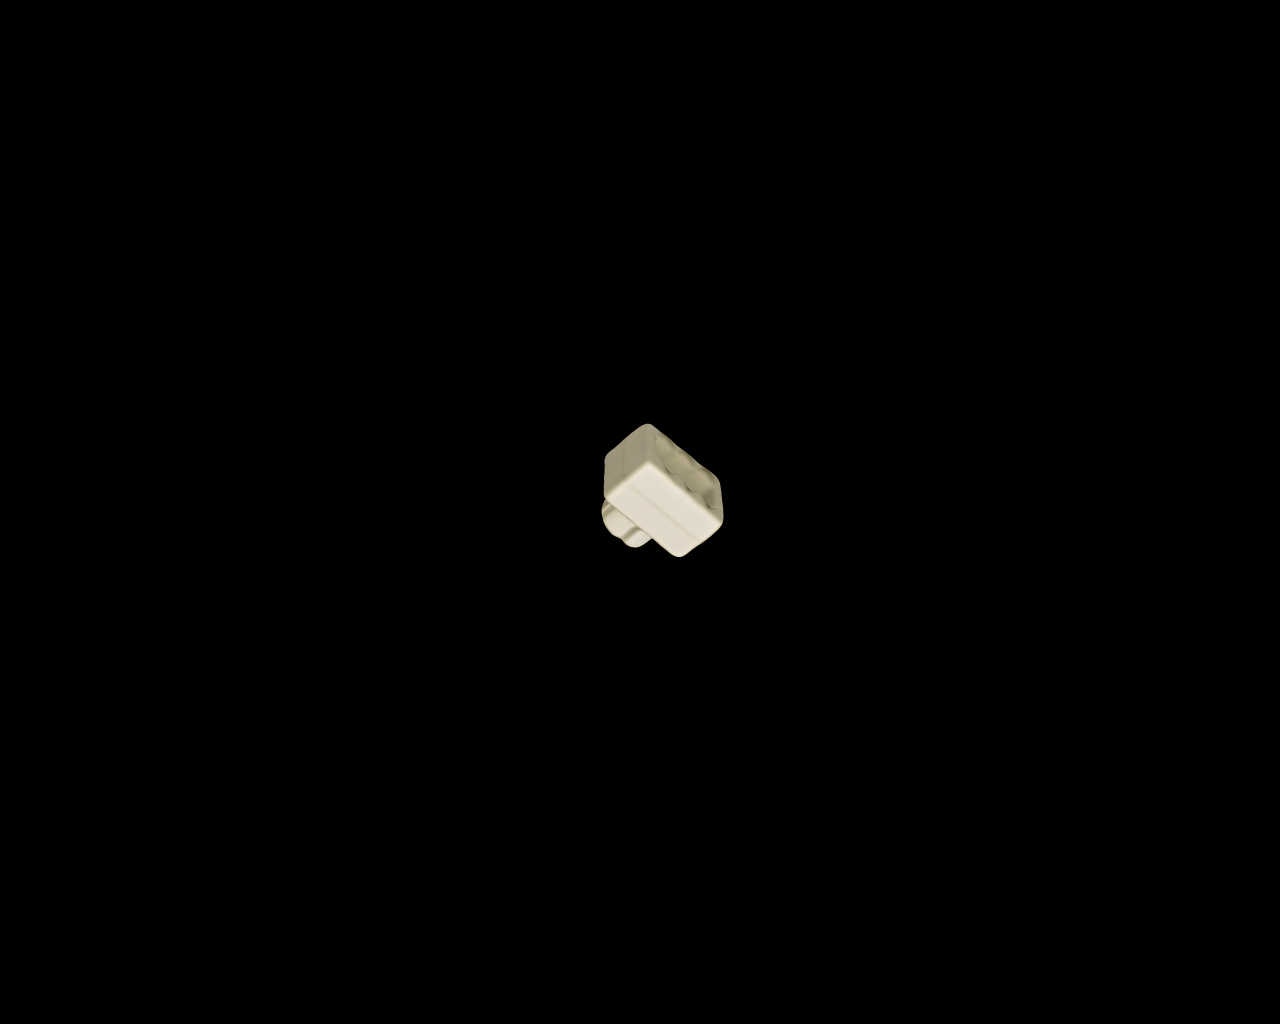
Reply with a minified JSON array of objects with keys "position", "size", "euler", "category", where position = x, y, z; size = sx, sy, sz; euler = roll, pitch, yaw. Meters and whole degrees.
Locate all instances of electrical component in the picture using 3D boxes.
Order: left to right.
[{"position":[0.001,-0.003,0.650],"size":[0.076,0.047,0.065],"euler":[-39,-62,25],"category":"electrical component"}]
